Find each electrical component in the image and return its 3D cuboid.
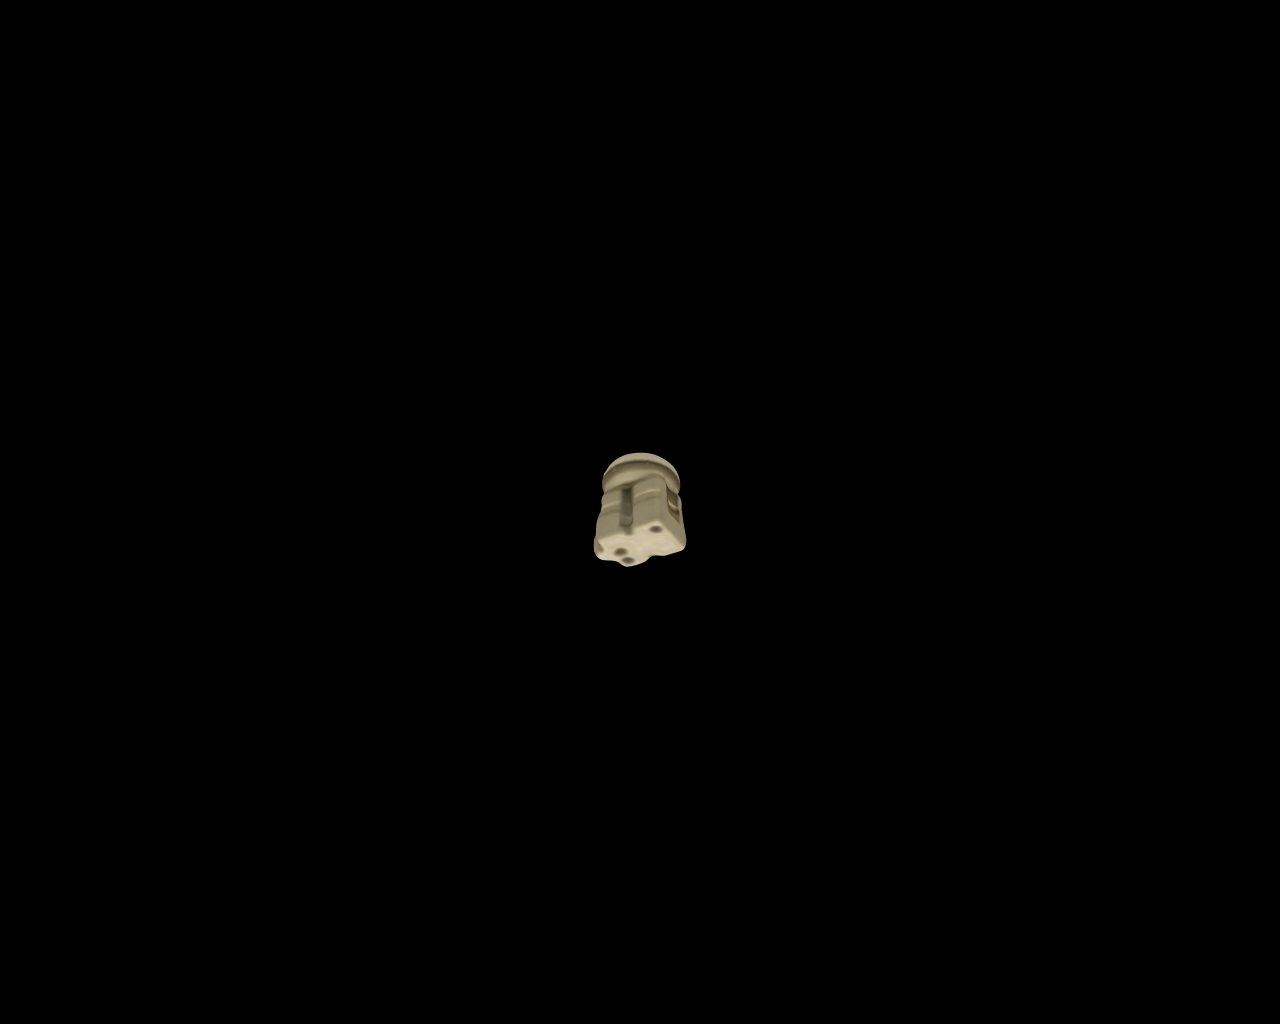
[{"bbox_3d":[0.001,-0.003,0.650,0.066,0.055,0.048,-17,-40,22],"label":"electrical component"}]
